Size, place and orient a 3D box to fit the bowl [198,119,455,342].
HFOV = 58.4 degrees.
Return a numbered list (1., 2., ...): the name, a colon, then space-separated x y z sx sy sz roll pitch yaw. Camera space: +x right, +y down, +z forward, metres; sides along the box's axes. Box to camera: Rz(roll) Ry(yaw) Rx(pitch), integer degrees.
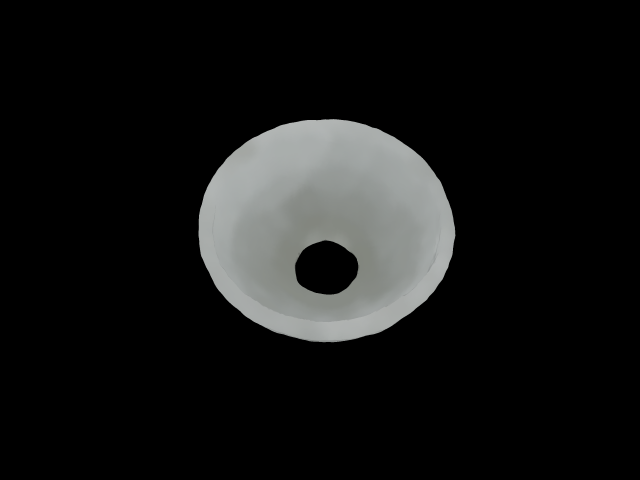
1. bowl: 0.004 0.001 0.400 0.167 0.075 0.167 0 60 0
